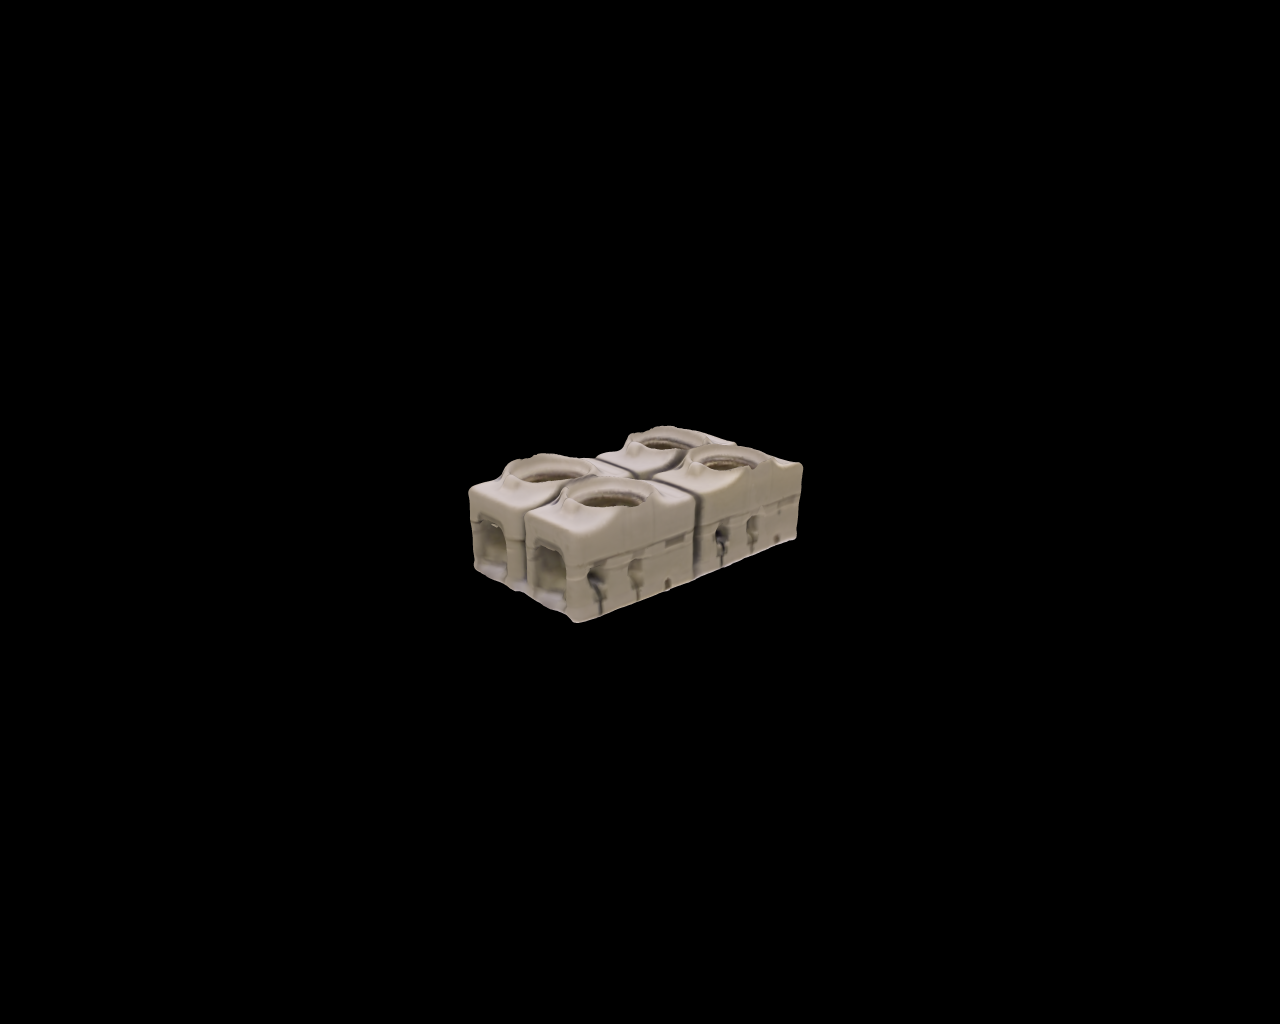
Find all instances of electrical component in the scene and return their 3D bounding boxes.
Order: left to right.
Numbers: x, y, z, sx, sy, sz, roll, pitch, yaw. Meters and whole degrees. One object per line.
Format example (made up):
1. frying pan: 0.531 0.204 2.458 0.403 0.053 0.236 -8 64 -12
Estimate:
1. electrical component: 0.001 -0.003 0.650 0.186 0.060 0.105 -17 27 -38
